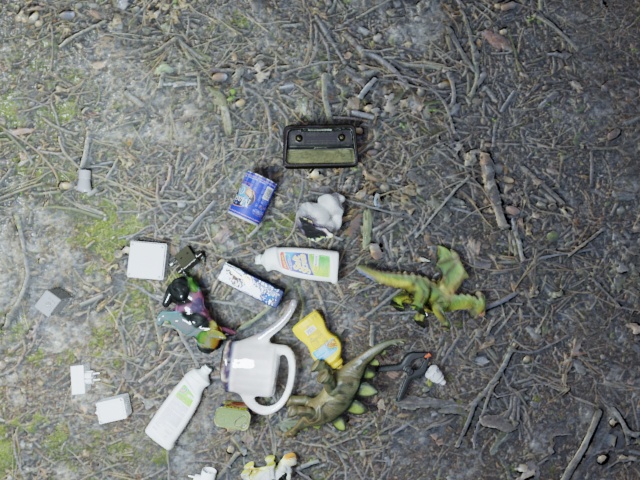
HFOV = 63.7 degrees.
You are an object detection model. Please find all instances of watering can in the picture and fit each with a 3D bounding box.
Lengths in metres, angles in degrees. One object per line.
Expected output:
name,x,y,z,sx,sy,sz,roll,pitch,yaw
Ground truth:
watering can,-0.178,0.337,1.520,0.224,0.104,0.348,6,88,0

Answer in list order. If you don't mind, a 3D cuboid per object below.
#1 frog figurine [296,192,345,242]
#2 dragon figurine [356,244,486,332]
frog figurine,0.005,-0.079,1.566,0.138,0.120,0.163,20,52,7
dragon figurine,0.334,0.123,1.564,0.410,0.120,0.246,38,70,-1
